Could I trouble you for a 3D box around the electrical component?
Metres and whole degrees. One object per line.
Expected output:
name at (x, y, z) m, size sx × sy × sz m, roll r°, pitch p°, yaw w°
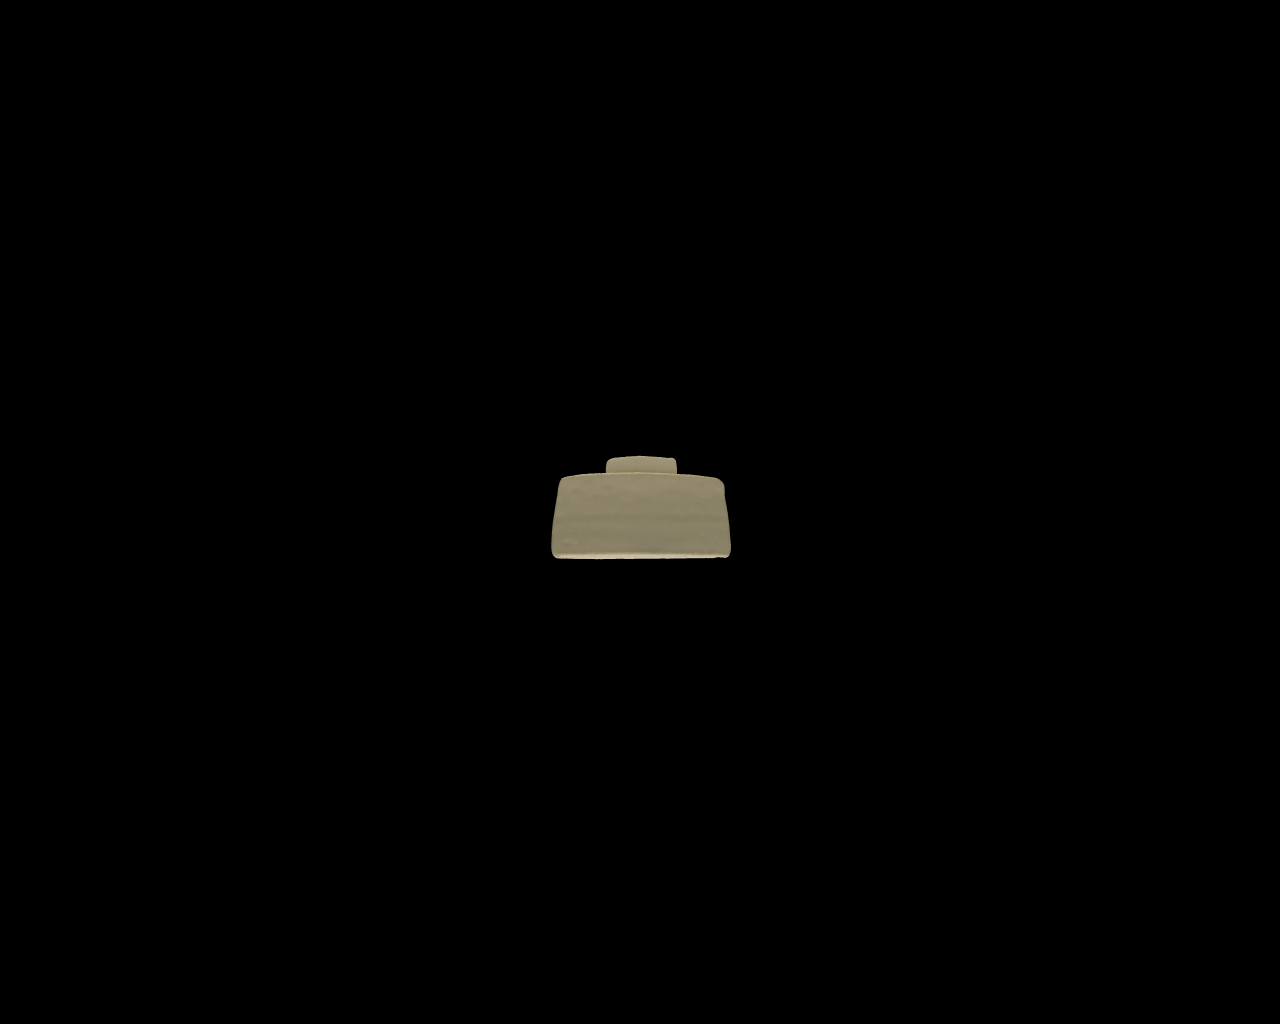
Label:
electrical component at (0.001, -0.003, 0.650) m, size 0.108 × 0.060 × 0.108 m, roll 0°, pitch -3°, yaw 0°
